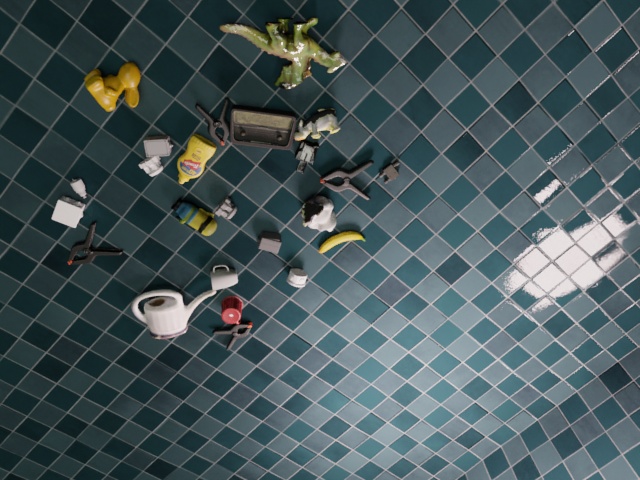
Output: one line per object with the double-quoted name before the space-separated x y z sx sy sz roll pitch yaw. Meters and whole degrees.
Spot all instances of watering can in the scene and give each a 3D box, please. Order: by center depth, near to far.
"watering can" -0.593 0.297 2.121 0.348 0.106 0.220 -4 118 -3

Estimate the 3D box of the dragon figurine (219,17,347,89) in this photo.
"dragon figurine" -0.116 -0.616 1.721 0.410 0.125 0.237 -4 125 -3

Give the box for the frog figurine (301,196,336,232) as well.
"frog figurine" 0.006 -0.101 2.004 0.159 0.124 0.136 14 112 -53
